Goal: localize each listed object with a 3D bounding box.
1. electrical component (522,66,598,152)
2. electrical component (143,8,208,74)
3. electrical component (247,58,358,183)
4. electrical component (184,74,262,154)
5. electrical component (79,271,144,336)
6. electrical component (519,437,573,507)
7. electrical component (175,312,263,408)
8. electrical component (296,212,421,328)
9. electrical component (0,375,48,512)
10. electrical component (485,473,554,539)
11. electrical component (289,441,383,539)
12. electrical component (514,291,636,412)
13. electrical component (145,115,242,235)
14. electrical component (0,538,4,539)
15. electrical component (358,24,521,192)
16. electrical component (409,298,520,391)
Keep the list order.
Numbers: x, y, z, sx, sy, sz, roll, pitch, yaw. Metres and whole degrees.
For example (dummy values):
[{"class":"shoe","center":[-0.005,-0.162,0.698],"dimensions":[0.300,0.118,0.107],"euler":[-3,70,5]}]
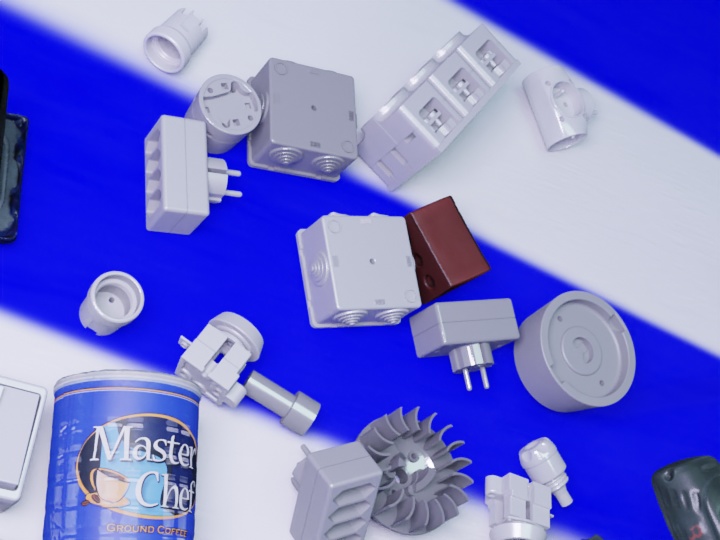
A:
[{"class":"electrical component","center":[0.215,-0.168,1.112],"dimensions":[0.079,0.044,0.077],"euler":[-11,77,-32]},{"class":"electrical component","center":[-0.156,-0.196,0.916],"dimensions":[0.040,0.040,0.046],"euler":[40,50,-10]},{"class":"electrical component","center":[-0.050,-0.132,0.945],"dimensions":[0.100,0.048,0.099],"euler":[8,67,-27]},{"class":"electrical component","center":[-0.117,-0.129,0.906],"dimensions":[0.055,0.047,0.055],"euler":[11,66,-26]},{"class":"electrical component","center":[-0.188,0.027,0.805],"dimensions":[0.040,0.046,0.040],"euler":[11,66,-26]},{"class":"electrical component","center":[0.168,0.181,0.954],"dimensions":[0.035,0.035,0.061],"euler":[-32,91,-35]},{"class":"electrical component","center":[-0.107,0.066,0.834],"dimensions":[0.066,0.048,0.055],"euler":[36,59,1]},{"class":"electrical component","center":[0.000,0.000,0.921],"dimensions":[0.100,0.048,0.099],"euler":[-1,72,-30]},{"class":"electrical component","center":[-0.254,0.120,0.721],"dimensions":[0.062,0.061,0.096],"euler":[19,63,-22]},{"class":"electrical component","center":[0.135,0.210,0.915],"dimensions":[0.066,0.048,0.055],"euler":[23,49,-20]},{"class":"electrical component","center":[-0.029,0.166,0.830],"dimensions":[0.047,0.083,0.075],"euler":[-9,37,-32]},{"class":"electrical component","center":[0.192,0.079,0.992],"dimensions":[0.108,0.060,0.108],"euler":[11,66,-26]},{"class":"electrical component","center":[-0.132,-0.074,0.876],"dimensions":[0.076,0.047,0.083],"euler":[6,68,-28]},{"class":"electrical component","center":[-0.249,0.212,0.685],"dimensions":[0.047,0.066,0.076],"euler":[24,61,-20]},{"class":"electrical component","center":[0.069,-0.154,0.996],"dimensions":[0.061,0.089,0.150],"euler":[46,56,-7]},{"class":"electrical component","center":[0.096,0.069,0.949],"dimensions":[0.083,0.047,0.075],"euler":[-2,72,-30]}]
